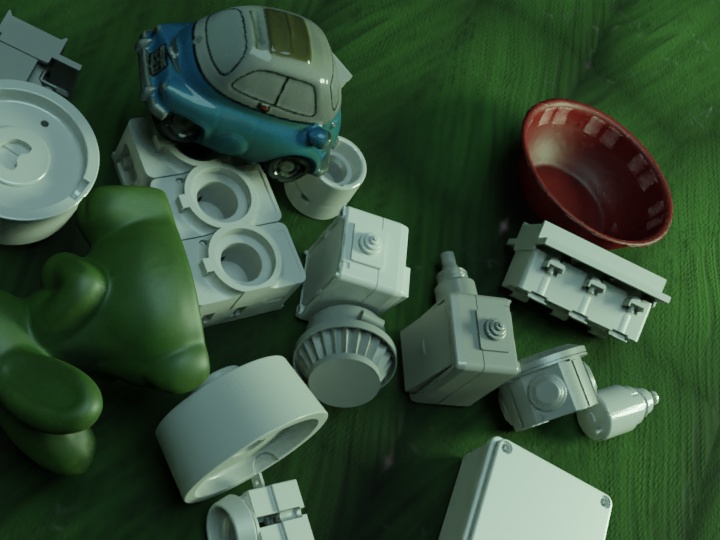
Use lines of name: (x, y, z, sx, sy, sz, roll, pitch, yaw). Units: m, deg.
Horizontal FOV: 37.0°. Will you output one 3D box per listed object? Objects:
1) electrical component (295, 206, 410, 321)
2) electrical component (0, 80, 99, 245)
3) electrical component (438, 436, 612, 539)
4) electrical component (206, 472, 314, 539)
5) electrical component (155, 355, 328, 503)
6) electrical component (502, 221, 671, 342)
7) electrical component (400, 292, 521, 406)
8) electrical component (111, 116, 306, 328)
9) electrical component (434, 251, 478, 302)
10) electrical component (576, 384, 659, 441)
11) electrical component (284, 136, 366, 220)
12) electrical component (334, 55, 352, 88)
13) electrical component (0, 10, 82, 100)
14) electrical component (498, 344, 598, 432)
electrical component: (0.000, 0.000, 0.803, 0.061, 0.096, 0.061, 17, 59, -19)
electrical component: (-0.239, -0.069, 0.738, 0.108, 0.060, 0.108, 12, 61, -22)
electrical component: (0.119, 0.196, 0.788, 0.109, 0.056, 0.108, 30, 56, -11)
electrical component: (-0.068, 0.170, 0.714, 0.055, 0.048, 0.066, -5, 68, -37)
electrical component: (-0.082, 0.098, 0.708, 0.108, 0.108, 0.060, -22, 71, -34)
electrical component: (0.187, 0.012, 0.908, 0.121, 0.079, 0.063, 24, 85, -14)
electrical component: (0.075, 0.058, 0.811, 0.061, 0.096, 0.061, 7, 62, -22)
electrical component: (-0.111, -0.041, 0.789, 0.089, 0.061, 0.150, -13, 72, -32)
electrical component: (0.077, 0.014, 0.874, 0.035, 0.035, 0.061, 2, 62, -26)
electrical component: (0.215, 0.114, 0.889, 0.078, 0.040, 0.040, -11, 71, -31)
electrical component: (-0.027, -0.075, 0.858, 0.055, 0.047, 0.055, 12, 61, -22)
electrical component: (-0.061, -0.149, 0.877, 0.055, 0.050, 0.089, 50, 55, 2)
electrical component: (-0.250, -0.145, 0.784, 0.081, 0.042, 0.063, 25, 60, -13)
electrical component: (0.145, 0.092, 0.841, 0.080, 0.080, 0.051, -13, 77, -31)
